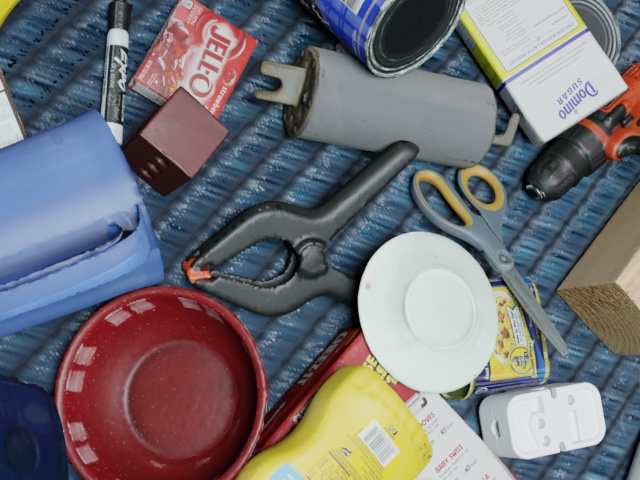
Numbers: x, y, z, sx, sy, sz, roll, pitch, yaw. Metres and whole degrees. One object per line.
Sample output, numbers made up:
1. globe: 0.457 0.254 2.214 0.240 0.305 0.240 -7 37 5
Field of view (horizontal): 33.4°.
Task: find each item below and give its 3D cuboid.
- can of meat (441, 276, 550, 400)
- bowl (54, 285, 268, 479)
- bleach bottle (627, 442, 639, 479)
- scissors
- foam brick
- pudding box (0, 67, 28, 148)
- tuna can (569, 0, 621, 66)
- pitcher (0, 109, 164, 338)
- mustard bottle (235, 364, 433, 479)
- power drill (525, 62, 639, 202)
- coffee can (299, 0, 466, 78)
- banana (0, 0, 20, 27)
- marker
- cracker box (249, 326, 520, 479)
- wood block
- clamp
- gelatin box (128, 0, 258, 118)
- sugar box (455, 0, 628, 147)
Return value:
1. can of meat: 0.146 0.082 0.921 0.083 0.058 0.102 -4 84 -24
2. bowl: -0.111 0.117 0.790 0.162 0.055 0.162 -2 80 11
3. bleach bottle: 0.339 0.182 0.983 0.102 0.068 0.250 26 71 -17
4. scissors: 0.163 0.005 0.922 0.202 0.016 0.096 45 54 15
5. foam brick: -0.114 -0.074 0.826 0.053 0.078 0.051 42 68 -12
6. pudding box: -0.276 -0.085 0.767 0.113 0.039 0.090 -23 110 -16
7. tuna can: 0.240 -0.190 1.012 0.086 0.034 0.086 3 81 -22
8. pitcher: -0.234 0.014 0.723 0.242 0.149 0.145 -23 73 -17
9. mustard bottle: -0.010 0.185 0.763 0.191 0.058 0.096 -43 107 -22
10. power drill: 0.299 -0.077 0.945 0.184 0.188 0.057 -44 134 -17
11. coffee can: 0.035 -0.214 0.862 0.102 0.103 0.140 -29 60 -23
12. banana: -0.224 -0.189 0.809 0.069 0.037 0.198 40 85 -26
13. marker: -0.162 -0.135 0.847 0.020 0.020 0.121 6 80 -21
14. cracker box: 0.050 0.200 0.857 0.213 0.072 0.164 46 68 -9
15. wood block: 0.326 0.001 0.988 0.090 0.091 0.206 46 68 -11
16. clamp: -0.006 0.001 0.866 0.209 0.036 0.164 -2 102 -17
17. gelatin box: -0.102 -0.143 0.867 0.073 0.030 0.089 32 72 -15
18. sugar box: 0.186 -0.181 0.957 0.093 0.048 0.176 -32 89 -2
